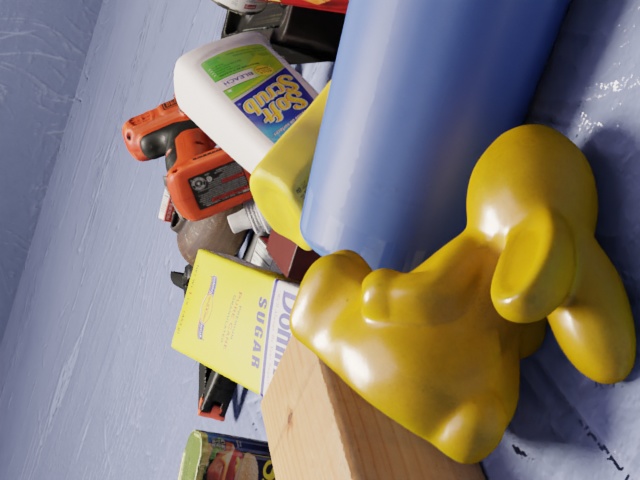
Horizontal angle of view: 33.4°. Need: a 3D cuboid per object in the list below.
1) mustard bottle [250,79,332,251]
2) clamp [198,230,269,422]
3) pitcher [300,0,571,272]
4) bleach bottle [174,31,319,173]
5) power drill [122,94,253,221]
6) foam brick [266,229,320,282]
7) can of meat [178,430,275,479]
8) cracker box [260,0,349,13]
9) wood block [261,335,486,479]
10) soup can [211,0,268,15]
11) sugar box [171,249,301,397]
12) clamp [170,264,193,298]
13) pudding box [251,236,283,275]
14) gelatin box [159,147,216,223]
[{"bbox_3d":[0.030,-0.088,0.757,0.191,0.058,0.096,-52,-24,-16],"label":"mustard bottle"},{"bbox_3d":[-0.084,0.070,1.049,0.165,0.036,0.210,138,144,-57],"label":"clamp"},{"bbox_3d":[0.071,-0.101,0.653,0.145,0.149,0.243,36,116,48],"label":"pitcher"},{"bbox_3d":[-0.023,-0.088,0.882,0.251,0.102,0.068,43,146,41],"label":"bleach bottle"},{"bbox_3d":[-0.092,-0.100,1.026,0.188,0.184,0.057,-121,7,-59],"label":"power drill"},{"bbox_3d":[-0.006,0.001,0.868,0.078,0.053,0.051,-132,59,-65],"label":"foam brick"},{"bbox_3d":[-0.071,0.208,0.865,0.058,0.083,0.102,168,114,-68],"label":"can of meat"},{"bbox_3d":[-0.018,-0.223,0.756,0.213,0.164,0.072,14,-93,-75],"label":"cracker box"},{"bbox_3d":[0.033,0.143,0.631,0.206,0.090,0.091,-108,36,-54],"label":"wood block"},{"bbox_3d":[-0.061,-0.261,0.951,0.068,0.068,0.102,-98,29,-45],"label":"soup can"},{"bbox_3d":[-0.049,0.072,0.868,0.177,0.048,0.093,17,93,51],"label":"sugar box"},{"bbox_3d":[-0.139,0.047,1.204,0.171,0.039,0.120,-102,24,-46],"label":"clamp"},{"bbox_3d":[-0.044,0.062,0.950,0.113,0.039,0.090,-70,23,11],"label":"pudding box"},{"bbox_3d":[-0.124,-0.056,1.130,0.030,0.073,0.089,-157,81,-69],"label":"gelatin box"}]
